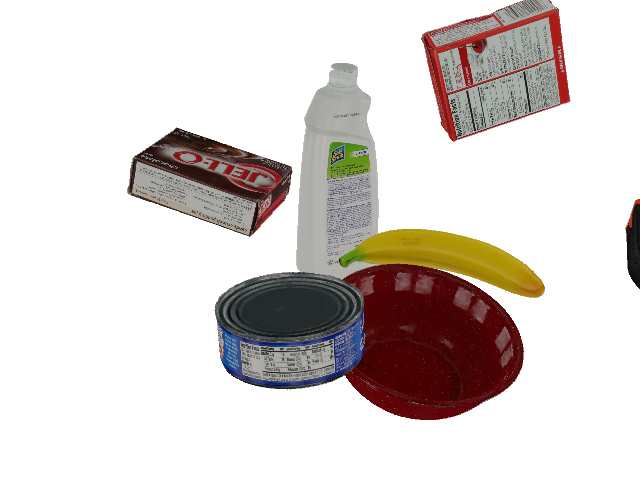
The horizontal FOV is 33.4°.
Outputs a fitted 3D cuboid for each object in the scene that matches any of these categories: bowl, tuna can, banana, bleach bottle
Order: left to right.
[{"bbox_3d":[-0.017,0.051,0.614,0.086,0.034,0.086,-3,23,1],"label":"tuna can"},{"bbox_3d":[0.026,-0.078,1.216,0.102,0.251,0.068,-14,31,-31],"label":"bleach bottle"},{"bbox_3d":[0.076,0.090,0.847,0.162,0.055,0.162,7,37,-6],"label":"bowl"},{"bbox_3d":[0.121,0.020,1.044,0.198,0.037,0.069,7,45,14],"label":"banana"}]

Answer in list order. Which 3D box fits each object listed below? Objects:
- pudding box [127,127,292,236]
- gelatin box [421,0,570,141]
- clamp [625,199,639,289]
[{"bbox_3d":[-0.090,-0.050,0.885,0.113,0.039,0.090,17,24,10],"label":"pudding box"},{"bbox_3d":[0.119,-0.116,0.720,0.089,0.073,0.030,-18,37,1],"label":"gelatin box"},{"bbox_3d":[0.267,0.035,0.699,0.120,0.039,0.171,-2,45,-19],"label":"clamp"}]
